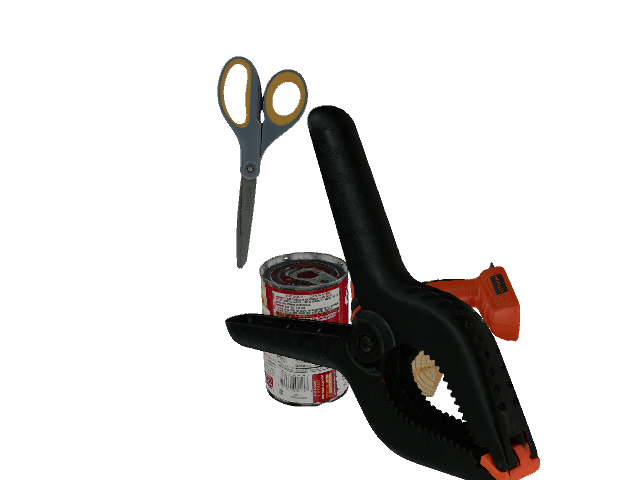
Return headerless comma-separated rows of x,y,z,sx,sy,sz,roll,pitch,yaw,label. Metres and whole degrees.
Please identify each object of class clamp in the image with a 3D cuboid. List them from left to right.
0.034,0.039,0.555,0.036,0.165,0.210,-14,41,-42,clamp

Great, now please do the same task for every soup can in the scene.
-0.011,0.068,0.823,0.068,0.102,0.068,-1,21,0,soup can

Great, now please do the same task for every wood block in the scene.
0.146,0.147,1.592,0.091,0.090,0.205,4,18,16,wood block

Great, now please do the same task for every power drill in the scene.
0.127,0.082,1.213,0.187,0.057,0.184,-1,28,-1,power drill

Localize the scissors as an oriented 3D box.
-0.050,-0.080,1.033,0.096,0.202,0.016,-10,3,-5,scissors
